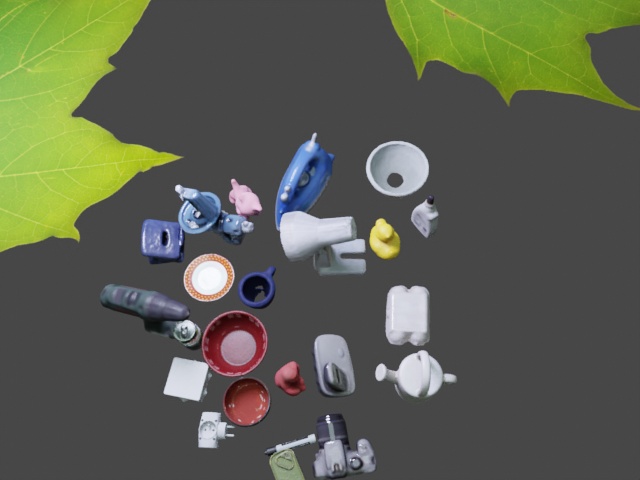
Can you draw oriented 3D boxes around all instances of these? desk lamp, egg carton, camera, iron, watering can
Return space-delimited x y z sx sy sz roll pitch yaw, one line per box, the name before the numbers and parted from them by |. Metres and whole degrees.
desk lamp | 0.013 0.005 1.406 0.203 0.213 0.118 -2 67 2
egg carton | 0.215 0.185 1.401 0.107 0.069 0.150 2 68 3
camera | 0.048 0.458 1.279 0.143 0.101 0.137 -9 67 -1
iron | -0.057 -0.156 1.514 0.118 0.141 0.258 22 70 12
watering can | 0.216 0.308 1.283 0.173 0.194 0.101 -17 68 -4

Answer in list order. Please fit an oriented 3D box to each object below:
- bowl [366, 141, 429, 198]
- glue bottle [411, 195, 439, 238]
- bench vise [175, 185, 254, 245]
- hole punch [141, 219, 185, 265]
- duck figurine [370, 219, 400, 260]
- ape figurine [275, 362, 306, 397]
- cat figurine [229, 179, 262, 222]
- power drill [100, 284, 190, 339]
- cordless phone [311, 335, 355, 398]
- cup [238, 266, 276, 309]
bowl | 0.207 -0.179 1.548 0.167 0.075 0.167 -1 68 2
glue bottle | 0.271 -0.069 1.447 0.037 0.173 0.078 -32 70 -10
bench vise | -0.272 -0.077 1.449 0.207 0.220 0.121 -1 67 2
hole punch | -0.407 0.001 1.493 0.101 0.091 0.108 -5 67 1
duck figurine | 0.169 -0.006 1.472 0.077 0.086 0.104 -18 68 -5
ape figurine | -0.070 0.323 1.345 0.076 0.092 0.078 12 69 8
cat figurine | -0.199 -0.106 1.513 0.067 0.118 0.127 -29 69 -9
power drill | -0.392 0.170 1.359 0.229 0.208 0.076 13 69 8
cordless phone | 0.028 0.280 1.307 0.094 0.185 0.147 -13 67 -2
cup | -0.145 0.124 1.428 0.091 0.095 0.118 30 72 14
